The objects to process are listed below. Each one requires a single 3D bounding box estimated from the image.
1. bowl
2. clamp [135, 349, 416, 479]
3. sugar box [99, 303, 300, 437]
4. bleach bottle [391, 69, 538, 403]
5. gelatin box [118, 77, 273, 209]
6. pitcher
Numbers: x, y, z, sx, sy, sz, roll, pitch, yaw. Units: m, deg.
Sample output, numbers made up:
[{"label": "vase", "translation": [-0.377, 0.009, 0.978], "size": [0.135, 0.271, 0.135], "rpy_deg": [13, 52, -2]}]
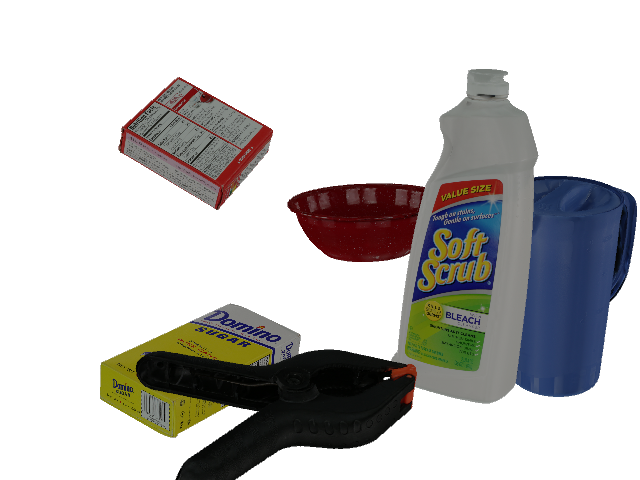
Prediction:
[{"label": "bowl", "translation": [0.048, -0.016, 1.084], "size": [0.162, 0.055, 0.162], "rpy_deg": [-3, 14, 1]}, {"label": "clamp", "translation": [-0.020, 0.103, 0.629], "size": [0.171, 0.039, 0.120], "rpy_deg": [-3, 36, -11]}, {"label": "sugar box", "translation": [-0.108, 0.115, 0.991], "size": [0.093, 0.048, 0.175], "rpy_deg": [22, 30, 31]}, {"label": "bleach bottle", "translation": [0.112, -0.006, 0.824], "size": [0.103, 0.251, 0.067], "rpy_deg": [12, 19, 30]}, {"label": "gelatin box", "translation": [-0.091, -0.073, 0.785], "size": [0.089, 0.073, 0.030], "rpy_deg": [30, -40, 9]}, {"label": "pitcher", "translation": [0.285, 0.052, 1.244], "size": [0.149, 0.243, 0.144], "rpy_deg": [4, 24, 16]}]
